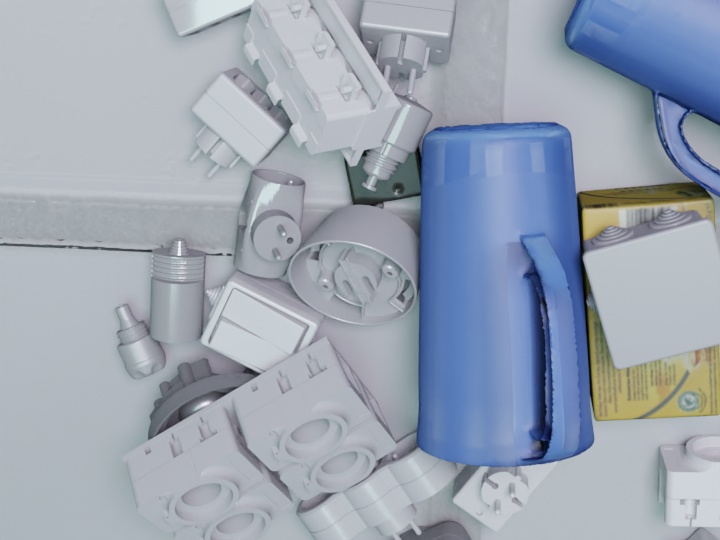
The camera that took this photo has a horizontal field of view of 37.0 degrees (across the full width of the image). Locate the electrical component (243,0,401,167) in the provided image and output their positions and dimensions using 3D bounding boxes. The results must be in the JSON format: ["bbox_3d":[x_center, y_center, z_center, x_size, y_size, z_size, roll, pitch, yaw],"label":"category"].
[{"bbox_3d":[-0.031,-0.143,0.770,0.121,0.063,0.078,60,147,24],"label":"electrical component"}]

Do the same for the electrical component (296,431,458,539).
[{"bbox_3d":[0.023,0.197,0.899,0.138,0.052,0.073,-32,99,15],"label":"electrical component"}]

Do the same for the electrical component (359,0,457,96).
[{"bbox_3d":[0.033,-0.163,0.782,0.066,0.047,0.076,8,76,5],"label":"electrical component"}]

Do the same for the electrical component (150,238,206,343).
[{"bbox_3d":[-0.148,0.014,0.875,0.043,0.043,0.081,6,106,6],"label":"electrical component"}]

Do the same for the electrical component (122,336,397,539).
[{"bbox_3d":[-0.076,0.147,0.850,0.186,0.060,0.105,-31,137,3],"label":"electrical component"}]

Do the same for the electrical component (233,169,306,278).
[{"bbox_3d":[-0.068,-0.031,0.834,0.043,0.079,0.077,8,108,-18],"label":"electrical component"}]

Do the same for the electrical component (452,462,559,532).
[{"bbox_3d":[0.117,0.171,0.867,0.047,0.075,0.083,36,107,-3],"label":"electrical component"}]

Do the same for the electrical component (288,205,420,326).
[{"bbox_3d":[0.000,0.000,0.829,0.099,0.064,0.099,12,130,14],"label":"electrical component"}]

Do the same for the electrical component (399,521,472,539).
[{"bbox_3d":[0.053,0.256,0.908,0.095,0.059,0.053,-27,101,14],"label":"electrical component"}]

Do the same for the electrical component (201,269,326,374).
[{"bbox_3d":[-0.083,0.041,0.865,0.096,0.061,0.061,27,107,0],"label":"electrical component"}]

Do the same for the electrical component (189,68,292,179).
[{"bbox_3d":[-0.101,-0.105,0.833,0.066,0.047,0.076,42,107,-5],"label":"electrical component"}]

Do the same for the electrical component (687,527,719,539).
[{"bbox_3d":[0.288,0.263,0.878,0.096,0.061,0.061,38,107,-4],"label":"electrical component"}]

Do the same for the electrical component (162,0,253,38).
[{"bbox_3d":[-0.116,-0.222,0.801,0.066,0.047,0.076,-19,102,12],"label":"electrical component"}]

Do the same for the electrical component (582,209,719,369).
[{"bbox_3d":[0.208,0.012,0.752,0.100,0.048,0.099,-16,103,12],"label":"electrical component"}]

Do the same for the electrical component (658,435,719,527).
[{"bbox_3d":[0.287,0.167,0.857,0.089,0.050,0.055,-1,106,8],"label":"electrical component"}]

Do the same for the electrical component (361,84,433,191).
[{"bbox_3d":[0.023,-0.096,0.800,0.040,0.040,0.078,26,101,0],"label":"electrical component"}]

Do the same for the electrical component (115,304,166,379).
[{"bbox_3d":[-0.187,0.058,0.897,0.035,0.035,0.061,-20,99,12],"label":"electrical component"}]
